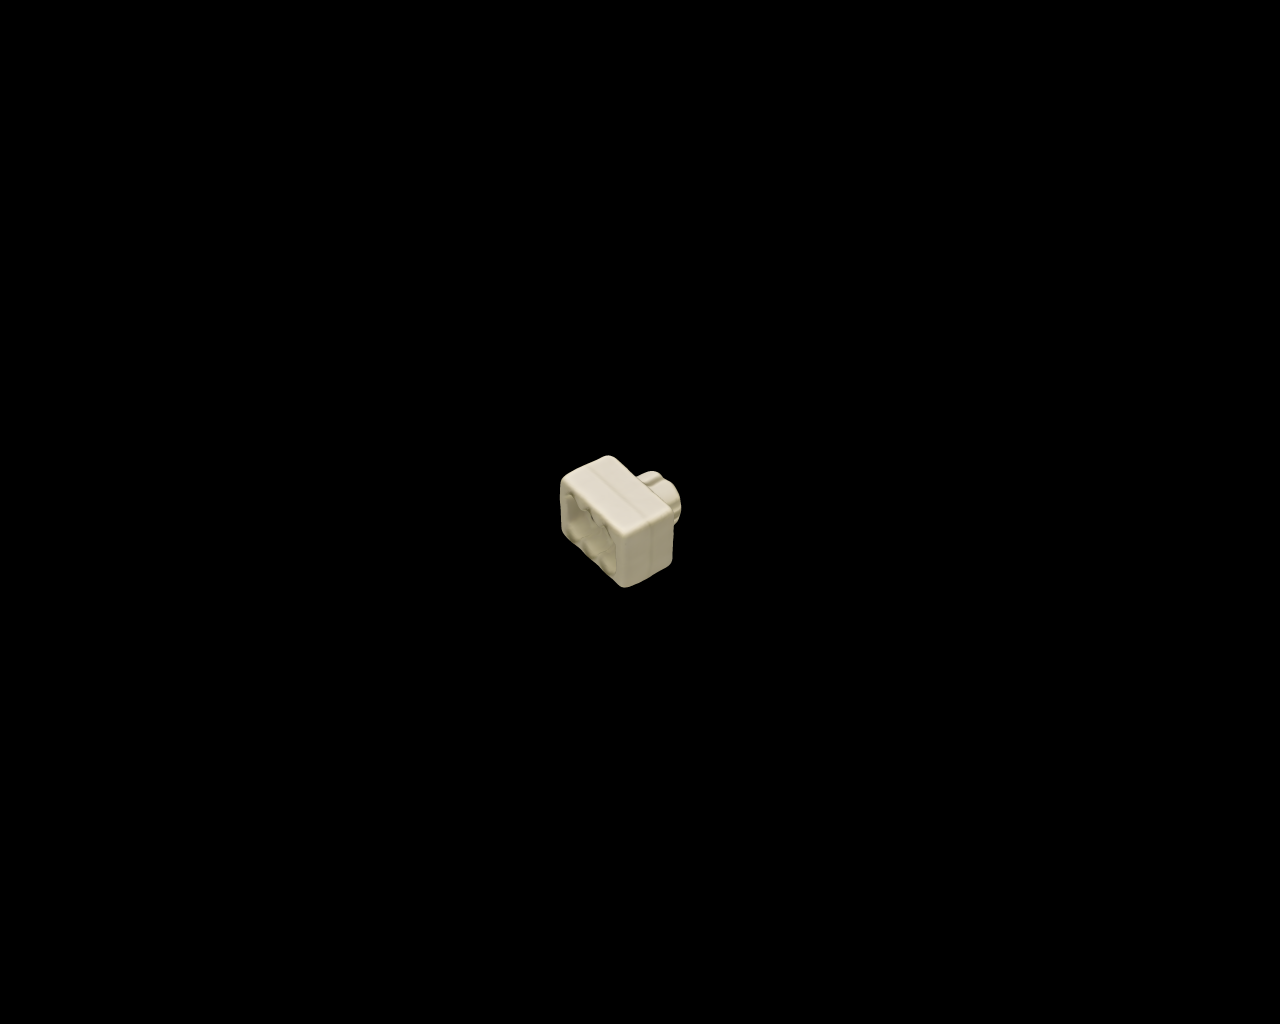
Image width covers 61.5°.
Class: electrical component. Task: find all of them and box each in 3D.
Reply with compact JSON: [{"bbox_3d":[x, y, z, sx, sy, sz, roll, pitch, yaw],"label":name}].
[{"bbox_3d":[0.001,-0.003,0.650,0.077,0.047,0.066,-27,49,-26],"label":"electrical component"}]
